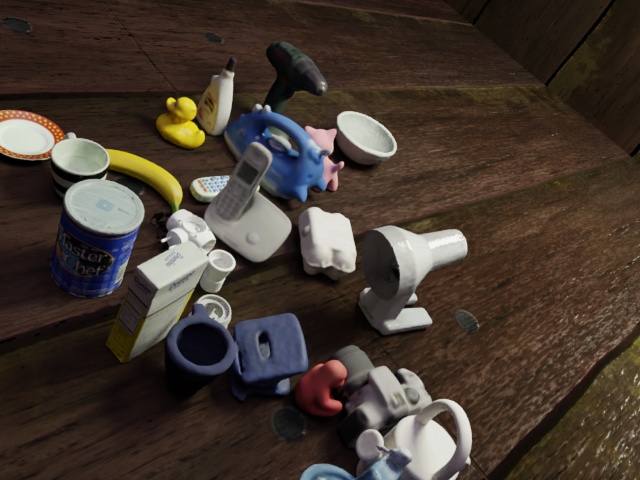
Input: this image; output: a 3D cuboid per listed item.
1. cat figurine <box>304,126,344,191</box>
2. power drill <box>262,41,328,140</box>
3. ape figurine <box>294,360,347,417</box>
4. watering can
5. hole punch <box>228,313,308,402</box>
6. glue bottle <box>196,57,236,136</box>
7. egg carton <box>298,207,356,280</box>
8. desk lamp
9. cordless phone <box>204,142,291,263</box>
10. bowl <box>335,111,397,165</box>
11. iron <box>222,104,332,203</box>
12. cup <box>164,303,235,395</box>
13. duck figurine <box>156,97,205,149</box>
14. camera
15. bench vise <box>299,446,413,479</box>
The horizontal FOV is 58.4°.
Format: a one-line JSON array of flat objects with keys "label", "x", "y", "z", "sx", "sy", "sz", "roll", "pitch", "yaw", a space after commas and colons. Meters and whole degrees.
[{"label": "cat figurine", "x": 0.007, "y": -0.188, "z": 1.259, "sx": 0.067, "sy": 0.117, "sz": 0.127, "roll": -12, "pitch": 55, "yaw": -42}, {"label": "power drill", "x": -0.074, "y": -0.328, "z": 1.283, "sx": 0.076, "sy": 0.208, "sz": 0.229, "roll": -2, "pitch": 49, "yaw": -36}, {"label": "ape figurine", "x": 0.008, "y": 0.212, "z": 0.840, "sx": 0.076, "sy": 0.092, "sz": 0.077, "roll": 19, "pitch": 39, "yaw": -17}, {"label": "watering can", "x": 0.128, "y": 0.287, "z": 0.757, "sx": 0.173, "sy": 0.194, "sz": 0.100, "roll": -5, "pitch": 50, "yaw": -38}, {"label": "hole punch", "x": -0.079, "y": 0.166, "z": 0.830, "sx": 0.101, "sy": 0.091, "sz": 0.108, "roll": 8, "pitch": 43, "yaw": -28}, {"label": "glue bottle", "x": -0.208, "y": -0.305, "z": 1.192, "sx": 0.037, "sy": 0.173, "sz": 0.078, "roll": -18, "pitch": 60, "yaw": -45}, {"label": "egg carton", "x": 0.010, "y": 0.004, "z": 1.089, "sx": 0.107, "sy": 0.069, "sz": 0.150, "roll": 14, "pitch": 41, "yaw": -23}, {"label": "desk lamp", "x": 0.149, "y": 0.063, "z": 1.003, "sx": 0.204, "sy": 0.213, "sz": 0.117, "roll": -2, "pitch": 49, "yaw": -36}, {"label": "cordless phone", "x": -0.107, "y": -0.064, "z": 0.987, "sx": 0.147, "sy": 0.185, "sz": 0.094, "roll": 36, "pitch": 38, "yaw": 5}, {"label": "bowl", "x": 0.101, "y": -0.240, "z": 1.418, "sx": 0.168, "sy": 0.074, "sz": 0.167, "roll": 19, "pitch": 39, "yaw": -16}, {"label": "iron", "x": -0.090, "y": -0.200, "z": 1.185, "sx": 0.258, "sy": 0.141, "sz": 0.119, "roll": 41, "pitch": 38, "yaw": 11}, {"label": "cup", "x": -0.173, "y": 0.154, "z": 0.774, "sx": 0.092, "sy": 0.095, "sz": 0.117, "roll": 10, "pitch": 42, "yaw": -26}, {"label": "duck figurine", "x": -0.272, "y": -0.241, "z": 1.149, "sx": 0.104, "sy": 0.086, "sz": 0.078, "roll": 36, "pitch": 37, "yaw": 4}, {"label": "camera", "x": 0.083, "y": 0.223, "z": 0.872, "sx": 0.144, "sy": 0.100, "sz": 0.136, "roll": -7, "pitch": 52, "yaw": -40}, {"label": "bench vise", "x": 0.017, "y": 0.320, "z": 0.621, "sx": 0.121, "sy": 0.219, "sz": 0.208, "roll": 35, "pitch": 37, "yaw": 3}]
